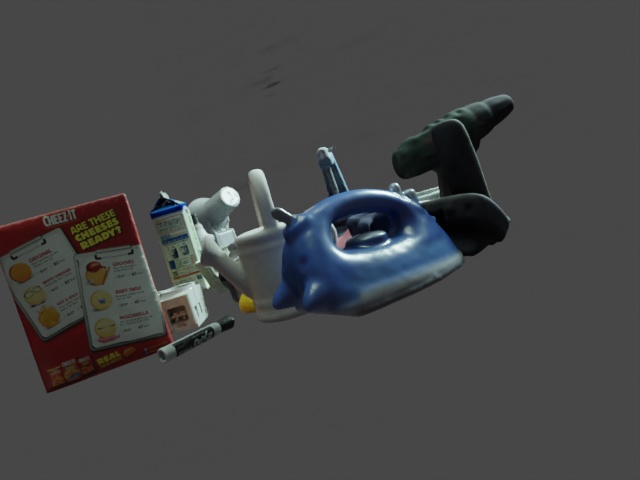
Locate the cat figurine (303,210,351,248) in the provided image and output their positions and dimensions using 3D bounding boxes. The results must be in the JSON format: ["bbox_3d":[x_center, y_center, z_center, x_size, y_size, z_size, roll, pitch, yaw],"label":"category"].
[{"bbox_3d":[0.009,0.003,0.939,0.128,0.118,0.067,-18,6,-9],"label":"cat figurine"}]

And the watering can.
[{"bbox_3d":[-0.068,0.004,0.750,0.173,0.194,0.100,-20,6,-28],"label":"watering can"}]

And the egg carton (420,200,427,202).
[{"bbox_3d":[0.167,-0.029,1.040,0.107,0.069,0.150,-19,6,-20],"label":"egg carton"}]

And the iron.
[{"bbox_3d":[0.061,0.000,0.681,0.259,0.141,0.118,-20,6,-30],"label":"iron"}]

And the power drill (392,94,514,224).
[{"bbox_3d":[0.242,-0.116,0.954,0.230,0.208,0.075,-18,6,-12],"label":"power drill"}]

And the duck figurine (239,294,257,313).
[{"bbox_3d":[-0.085,0.055,0.870,0.105,0.086,0.077,-22,7,-42],"label":"duck figurine"}]

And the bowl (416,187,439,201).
[{"bbox_3d":[0.203,-0.058,1.206,0.167,0.075,0.167,-17,5,2],"label":"bowl"}]

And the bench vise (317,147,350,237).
[{"bbox_3d":[0.030,-0.080,1.182,0.121,0.220,0.207,-18,5,-8],"label":"bench vise"}]

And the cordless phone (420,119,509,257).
[{"bbox_3d":[0.176,-0.071,0.819,0.147,0.185,0.094,-11,8,44],"label":"cordless phone"}]

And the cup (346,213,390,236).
[{"bbox_3d":[0.087,0.005,0.797,0.091,0.095,0.118,-14,6,24],"label":"cup"}]

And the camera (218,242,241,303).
[{"bbox_3d":[-0.119,0.042,1.024,0.143,0.101,0.136,-20,6,-31],"label":"camera"}]

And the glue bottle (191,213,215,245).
[{"bbox_3d":[-0.273,0.020,1.353,0.078,0.173,0.037,-16,6,8],"label":"glue bottle"}]

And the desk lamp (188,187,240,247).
[{"bbox_3d":[-0.243,-0.021,1.458,0.118,0.213,0.202,-22,7,-43],"label":"desk lamp"}]
